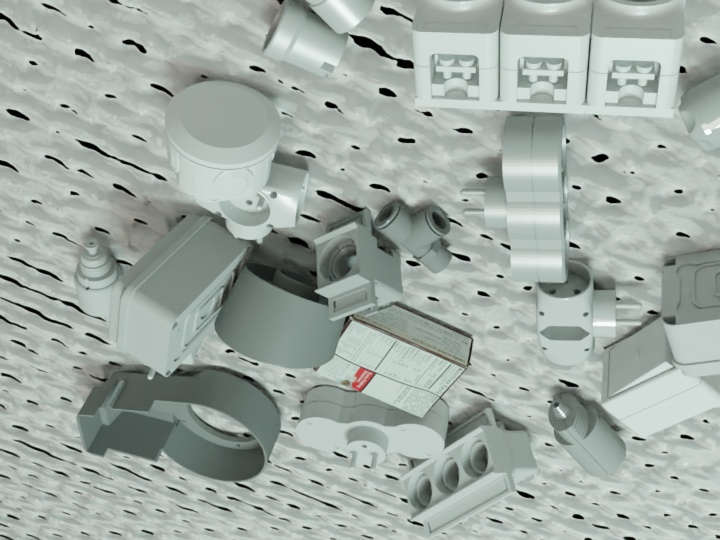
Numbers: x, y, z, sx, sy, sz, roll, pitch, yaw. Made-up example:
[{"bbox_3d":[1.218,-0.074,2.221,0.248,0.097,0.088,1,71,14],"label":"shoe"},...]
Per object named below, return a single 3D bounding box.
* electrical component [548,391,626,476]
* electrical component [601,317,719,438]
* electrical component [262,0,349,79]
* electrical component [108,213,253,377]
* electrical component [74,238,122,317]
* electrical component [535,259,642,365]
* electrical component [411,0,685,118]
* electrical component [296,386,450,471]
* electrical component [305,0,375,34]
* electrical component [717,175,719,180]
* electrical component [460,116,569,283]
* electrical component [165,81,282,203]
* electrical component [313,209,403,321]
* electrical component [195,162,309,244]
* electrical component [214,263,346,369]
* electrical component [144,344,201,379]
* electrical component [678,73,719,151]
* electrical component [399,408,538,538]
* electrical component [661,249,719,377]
[{"bbox_3d":[0.193,0.140,0.939,0.043,0.043,0.081,-24,124,34],"label":"electrical component"},{"bbox_3d":[0.233,0.085,0.857,0.061,0.061,0.096,37,133,-21],"label":"electrical component"},{"bbox_3d":[-0.036,-0.151,0.708,0.046,0.040,0.040,23,136,-16],"label":"electrical component"},{"bbox_3d":[-0.143,0.017,0.852,0.057,0.113,0.078,30,138,11],"label":"electrical component"},{"bbox_3d":[-0.224,0.005,0.918,0.040,0.040,0.078,9,136,6],"label":"electrical component"},{"bbox_3d":[0.178,0.034,0.834,0.079,0.043,0.077,0,135,14],"label":"electrical component"},{"bbox_3d":[0.111,-0.144,0.636,0.150,0.089,0.061,4,136,11],"label":"electrical component"},{"bbox_3d":[0.009,0.152,0.980,0.138,0.073,0.052,2,135,13],"label":"electrical component"},{"bbox_3d":[-0.022,-0.180,0.673,0.044,0.044,0.065,-26,128,35],"label":"electrical component"},{"bbox_3d":[0.282,-0.064,0.692,0.096,0.061,0.061,-12,130,26],"label":"electrical component"},{"bbox_3d":[0.108,-0.048,0.763,0.074,0.052,0.138,1,135,15],"label":"electrical component"},{"bbox_3d":[-0.097,-0.090,0.758,0.080,0.080,0.051,15,142,0],"label":"electrical component"},{"bbox_3d":[0.000,0.000,0.831,0.042,0.081,0.064,-21,149,32],"label":"electrical component"},{"bbox_3d":[-0.083,-0.050,0.820,0.077,0.044,0.079,14,137,2],"label":"electrical component"},{"bbox_3d":[-0.060,0.036,0.858,0.099,0.099,0.064,22,98,-7],"label":"electrical component"},{"bbox_3d":[-0.172,0.059,0.932,0.047,0.076,0.065,6,136,10],"label":"electrical component"},{"bbox_3d":[0.236,-0.105,0.676,0.062,0.043,0.043,-28,122,35],"label":"electrical component"},{"bbox_3d":[0.101,0.189,0.995,0.063,0.078,0.121,8,145,-36],"label":"electrical component"},{"bbox_3d":[0.279,0.028,0.775,0.113,0.078,0.057,-10,128,24],"label":"electrical component"}]
